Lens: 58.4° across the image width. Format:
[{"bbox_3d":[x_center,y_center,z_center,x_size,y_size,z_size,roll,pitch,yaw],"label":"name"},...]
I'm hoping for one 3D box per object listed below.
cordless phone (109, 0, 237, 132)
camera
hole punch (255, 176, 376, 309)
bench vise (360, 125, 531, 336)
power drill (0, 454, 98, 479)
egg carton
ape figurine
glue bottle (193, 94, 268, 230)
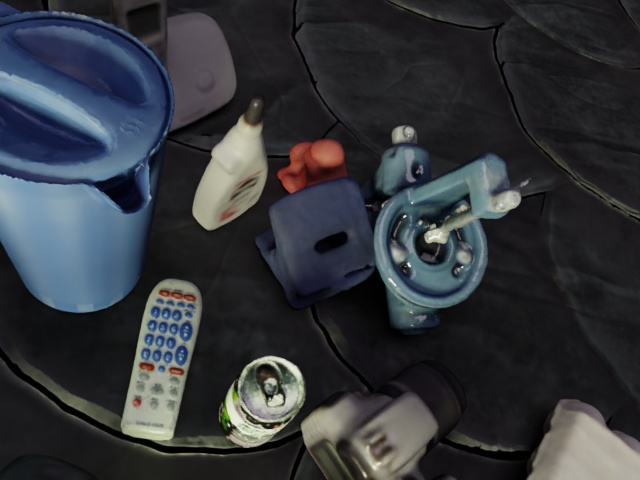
[{"bbox_3d":[-0.147,-0.200,0.572,0.148,0.185,0.094,-37,79,-31],"label":"cordless phone"},{"bbox_3d":[0.078,0.175,0.496,0.137,0.100,0.143,-29,75,-30],"label":"camera"},{"bbox_3d":[0.005,0.002,0.571,0.109,0.091,0.101,-22,72,-28],"label":"hole punch"},{"bbox_3d":[0.098,-0.035,0.547,0.122,0.219,0.207,-16,68,-26],"label":"bench vise"},{"bbox_3d":[-0.188,0.239,0.302,0.076,0.208,0.230,21,58,-7],"label":"power drill"},{"bbox_3d":[0.246,0.233,0.542,0.107,0.069,0.150,38,57,3],"label":"egg carton"},{"bbox_3d":[-0.001,-0.076,0.611,0.076,0.092,0.078,14,59,-12],"label":"ape figurine"},{"bbox_3d":[-0.075,-0.075,0.536,0.037,0.173,0.078,44,58,8],"label":"glue bottle"}]
